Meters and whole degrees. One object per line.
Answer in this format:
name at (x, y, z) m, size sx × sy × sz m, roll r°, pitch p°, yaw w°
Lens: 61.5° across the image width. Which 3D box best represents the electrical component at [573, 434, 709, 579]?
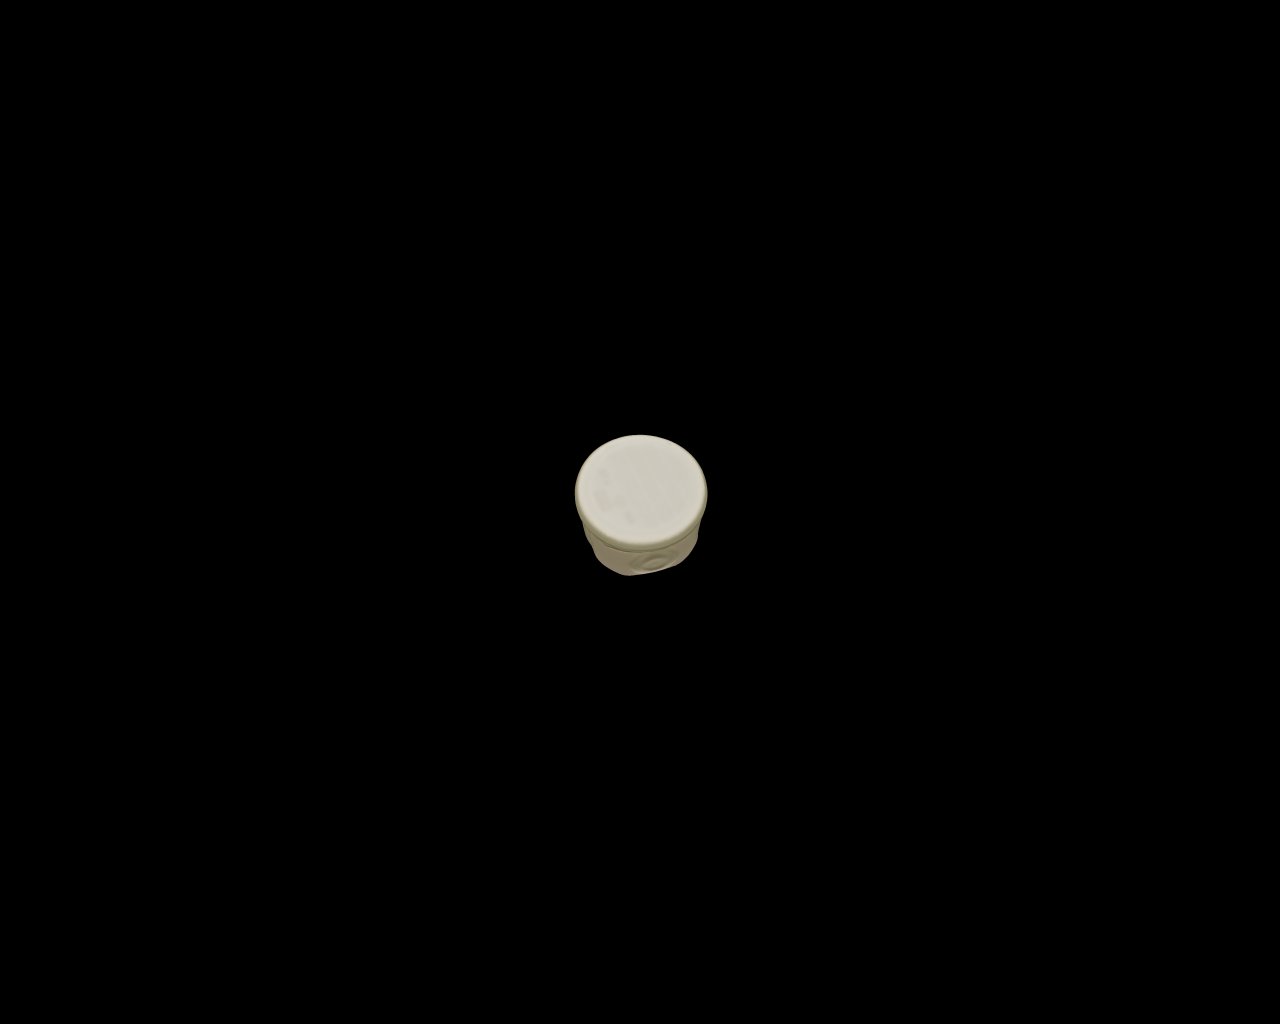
electrical component at (0.001, -0.003, 0.650) m, size 0.080 × 0.080 × 0.051 m, roll 0°, pitch -30°, yaw 0°
